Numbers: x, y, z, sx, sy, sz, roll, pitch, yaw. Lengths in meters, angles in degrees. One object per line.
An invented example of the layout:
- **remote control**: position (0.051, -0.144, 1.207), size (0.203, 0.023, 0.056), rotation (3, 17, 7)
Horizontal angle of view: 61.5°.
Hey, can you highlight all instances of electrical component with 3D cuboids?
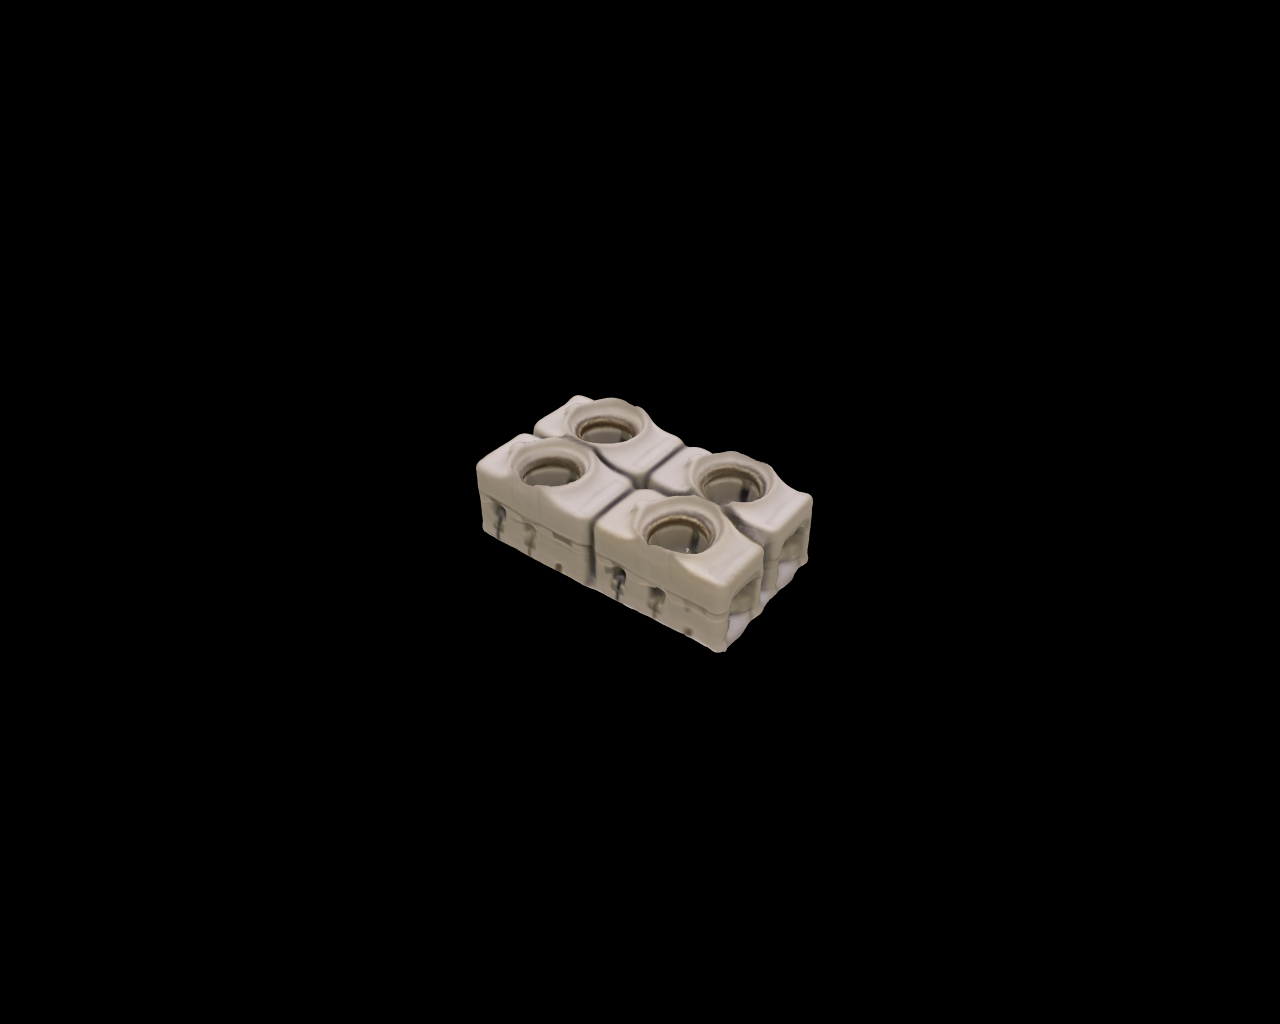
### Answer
- **electrical component**: position (0.001, -0.003, 0.650), size (0.186, 0.060, 0.106), rotation (26, 46, 28)
